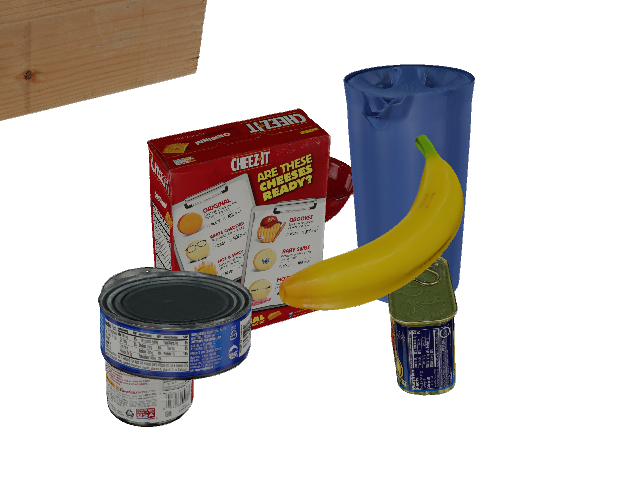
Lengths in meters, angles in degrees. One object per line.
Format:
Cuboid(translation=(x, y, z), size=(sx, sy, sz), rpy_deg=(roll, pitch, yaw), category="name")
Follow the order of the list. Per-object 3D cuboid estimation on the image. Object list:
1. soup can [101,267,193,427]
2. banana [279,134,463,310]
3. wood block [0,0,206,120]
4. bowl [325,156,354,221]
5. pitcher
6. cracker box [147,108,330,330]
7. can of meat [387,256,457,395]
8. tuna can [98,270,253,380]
Cuboid(translation=(-0.129, 0.081, 0.805), size=(0.068, 0.102, 0.068), rpy_deg=(3, 30, -2), category="soup can")
Cuboid(translation=(0.050, -0.002, 0.750), size=(0.070, 0.037, 0.197), rpy_deg=(28, 48, 19), category="banana")
Cuboid(translation=(-0.201, -0.168, 0.837), size=(0.205, 0.091, 0.090), rpy_deg=(-21, 52, -34), category="wood block")
Cuboid(translation=(-0.036, -0.056, 1.275), size=(0.162, 0.055, 0.162), rpy_deg=(5, 26, -3), category="bowl")
Cuboid(translation=(0.100, -0.063, 1.135), size=(0.149, 0.243, 0.145), rpy_deg=(-8, 23, -13), category="pitcher")
Cuboid(translation=(-0.080, -0.010, 1.049), size=(0.164, 0.214, 0.072), rpy_deg=(-15, 38, -24), category="cracker box")
Cuboid(translation=(0.089, 0.074, 0.941), size=(0.057, 0.084, 0.102), rpy_deg=(-5, 32, 2), category="can of meat")
Cuboid(translation=(-0.081, 0.047, 0.601), size=(0.086, 0.034, 0.086), rpy_deg=(2, 18, -1), category="tuna can")
